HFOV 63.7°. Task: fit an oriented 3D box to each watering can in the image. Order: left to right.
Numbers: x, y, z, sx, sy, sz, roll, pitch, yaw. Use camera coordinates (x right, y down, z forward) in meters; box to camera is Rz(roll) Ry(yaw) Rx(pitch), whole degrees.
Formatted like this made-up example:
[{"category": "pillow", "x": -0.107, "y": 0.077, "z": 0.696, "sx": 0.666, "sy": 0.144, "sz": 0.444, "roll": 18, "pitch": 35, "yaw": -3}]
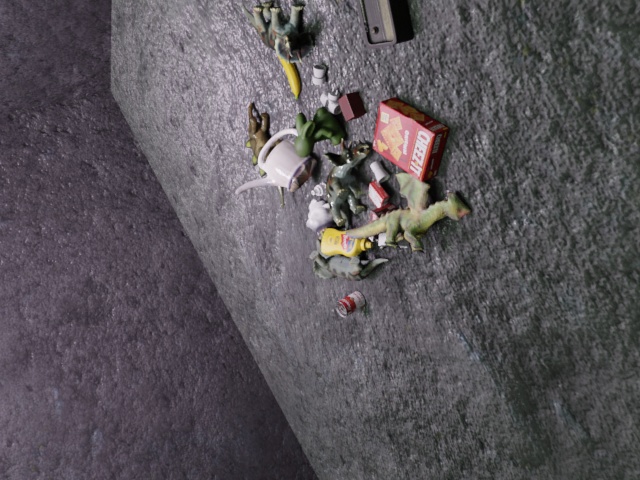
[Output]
[{"category": "watering can", "x": -0.157, "y": -0.265, "z": 1.983, "sx": 0.226, "sy": 0.347, "sz": 0.103, "roll": 38, "pitch": -177, "yaw": 18}]

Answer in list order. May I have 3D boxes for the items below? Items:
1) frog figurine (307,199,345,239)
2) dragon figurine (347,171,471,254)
[{"category": "frog figurine", "x": 0.006, "y": -0.099, "z": 1.971, "sx": 0.136, "sy": 0.122, "sz": 0.162, "roll": -38, "pitch": 65, "yaw": 25}, {"category": "dragon figurine", "x": 0.253, "y": -0.091, "z": 1.554, "sx": 0.412, "sy": 0.121, "sz": 0.243, "roll": 12, "pitch": 88, "yaw": 41}]
